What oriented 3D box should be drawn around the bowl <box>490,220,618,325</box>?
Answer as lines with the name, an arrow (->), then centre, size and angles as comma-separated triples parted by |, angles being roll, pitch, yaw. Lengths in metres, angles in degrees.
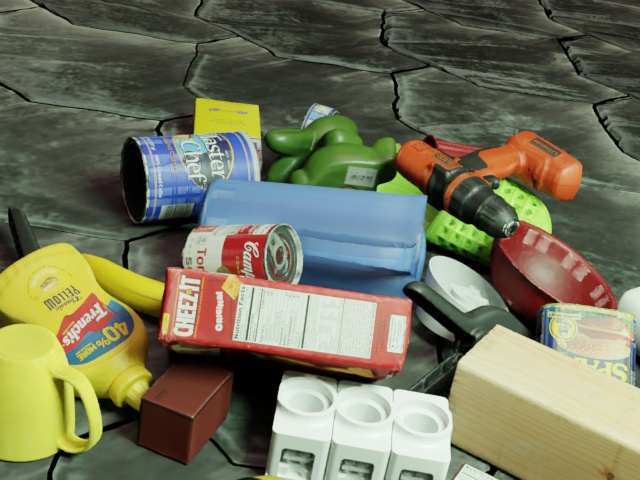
bowl -> 0.243, 0.048, 1.169 | 0.162, 0.055, 0.162 | 27, 27, -15

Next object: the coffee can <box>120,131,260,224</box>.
coffee can -> -0.155, -0.075, 1.267 | 0.140, 0.103, 0.103 | -6, 32, -26

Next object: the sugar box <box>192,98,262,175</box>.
sugar box -> -0.127, -0.136, 1.446 | 0.093, 0.048, 0.176 | 5, 28, -9

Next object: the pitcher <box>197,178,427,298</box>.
pitcher -> -0.008, 0.001, 1.145 | 0.243, 0.149, 0.145 | 8, 50, 4

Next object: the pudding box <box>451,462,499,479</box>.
pudding box -> 0.131, 0.238, 0.858 | 0.090, 0.039, 0.113 | 22, 29, 22

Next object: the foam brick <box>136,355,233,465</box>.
foam brick -> -0.118, 0.146, 0.931 | 0.053, 0.051, 0.078 | 18, 30, 16

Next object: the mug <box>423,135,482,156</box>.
mug -> 0.178, -0.085, 1.399 | 0.081, 0.093, 0.117 | 8, 9, -14

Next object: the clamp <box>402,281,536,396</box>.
clamp -> 0.145, 0.113, 1.056 | 0.171, 0.120, 0.039 | 14, -4, -29

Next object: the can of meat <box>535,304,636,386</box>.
can of meat -> 0.264, 0.113, 1.063 | 0.102, 0.057, 0.084 | 9, 70, -2

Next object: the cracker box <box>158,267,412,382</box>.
cracker box -> -0.035, 0.082, 0.976 | 0.213, 0.072, 0.164 | 8, -10, -3

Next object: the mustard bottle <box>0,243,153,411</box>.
mustard bottle -> -0.214, 0.089, 0.975 | 0.096, 0.058, 0.192 | -32, 61, -30

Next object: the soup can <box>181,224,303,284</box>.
soup can -> -0.077, 0.018, 1.051 | 0.102, 0.068, 0.068 | -1, 21, 30

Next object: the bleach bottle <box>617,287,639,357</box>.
bleach bottle -> 0.415, 0.140, 1.101 | 0.102, 0.068, 0.251 | -6, 34, -25

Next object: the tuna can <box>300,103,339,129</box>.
tuna can -> -0.003, -0.141, 1.452 | 0.034, 0.086, 0.086 | 18, 30, 11

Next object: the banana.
banana -> -0.170, 0.055, 1.101 | 0.198, 0.037, 0.069 | 15, 11, 7

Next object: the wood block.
wood block -> 0.223, 0.170, 0.955 | 0.206, 0.091, 0.090 | 25, 32, 25

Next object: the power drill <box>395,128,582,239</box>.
power drill -> 0.203, -0.067, 1.198 | 0.187, 0.057, 0.185 | -10, 36, -34

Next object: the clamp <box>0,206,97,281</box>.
clamp -> -0.292, 0.036, 1.085 | 0.210, 0.036, 0.164 | 20, 38, 15

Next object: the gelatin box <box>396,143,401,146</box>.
gelatin box -> 0.077, -0.098, 1.438 | 0.089, 0.030, 0.073 | -10, 32, -8
